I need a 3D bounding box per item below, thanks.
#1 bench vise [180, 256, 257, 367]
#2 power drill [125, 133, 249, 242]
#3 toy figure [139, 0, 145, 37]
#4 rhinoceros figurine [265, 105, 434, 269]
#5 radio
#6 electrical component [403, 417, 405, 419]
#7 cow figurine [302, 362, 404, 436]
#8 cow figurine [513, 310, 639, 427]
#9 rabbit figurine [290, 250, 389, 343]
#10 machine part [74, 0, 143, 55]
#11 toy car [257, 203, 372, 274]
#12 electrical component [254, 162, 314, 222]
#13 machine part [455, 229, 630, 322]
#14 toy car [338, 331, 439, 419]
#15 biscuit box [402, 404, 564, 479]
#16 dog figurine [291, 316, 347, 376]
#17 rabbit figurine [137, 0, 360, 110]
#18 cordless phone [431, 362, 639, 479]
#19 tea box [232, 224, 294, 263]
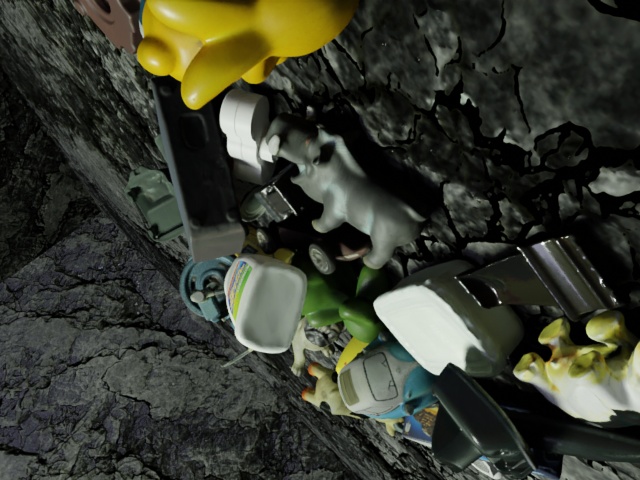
[{"bbox_3d":[-0.172,0.111,0.944,0.240,0.129,0.223,57,-170,-87],"label":"bench vise"},{"bbox_3d":[-0.203,-0.069,0.860,0.086,0.207,0.231,-23,103,24],"label":"power drill"},{"bbox_3d":[-0.184,-0.242,0.652,0.154,0.058,0.064,123,143,-71],"label":"toy figure"},{"bbox_3d":[0.022,-0.056,0.532,0.190,0.073,0.112,40,160,22],"label":"rhinoceros figurine"},{"bbox_3d":[-0.158,-0.094,0.700,0.131,0.073,0.229,138,117,-73],"label":"radio"},{"bbox_3d":[0.166,0.272,0.860,0.115,0.058,0.134,52,160,-3],"label":"electrical component"},{"bbox_3d":[0.079,0.282,0.955,0.195,0.085,0.127,23,175,-33],"label":"cow figurine"},{"bbox_3d":[0.231,0.106,0.399,0.098,0.068,0.167,42,164,0],"label":"cow figurine"},{"bbox_3d":[0.036,0.075,0.735,0.170,0.121,0.159,32,155,-8],"label":"rabbit figurine"},{"bbox_3d":[-0.269,-0.323,0.677,0.179,0.056,0.179,40,158,19],"label":"machine part"},{"bbox_3d":[-0.001,-0.002,0.649,0.202,0.089,0.053,15,126,56],"label":"toy car"},{"bbox_3d":[-0.035,-0.061,0.645,0.047,0.075,0.119,52,163,-13],"label":"electrical component"},{"bbox_3d":[0.172,0.032,0.435,0.084,0.039,0.139,46,159,-9],"label":"machine part"},{"bbox_3d":[0.076,0.176,0.689,0.161,0.103,0.109,-39,59,47],"label":"toy car"},{"bbox_3d":[0.192,0.231,0.652,0.059,0.063,0.203,29,157,-27],"label":"biscuit box"},{"bbox_3d":[-0.028,0.136,0.986,0.172,0.121,0.190,39,144,17],"label":"dog figurine"},{"bbox_3d":[-0.057,-0.175,0.407,0.173,0.162,0.121,9,127,35],"label":"rabbit figurine"},{"bbox_3d":[0.205,0.177,0.494,0.184,0.089,0.146,0,151,27],"label":"cordless phone"},{"bbox_3d":[-0.101,0.044,0.979,0.170,0.068,0.098,31,154,44],"label":"tea box"}]
